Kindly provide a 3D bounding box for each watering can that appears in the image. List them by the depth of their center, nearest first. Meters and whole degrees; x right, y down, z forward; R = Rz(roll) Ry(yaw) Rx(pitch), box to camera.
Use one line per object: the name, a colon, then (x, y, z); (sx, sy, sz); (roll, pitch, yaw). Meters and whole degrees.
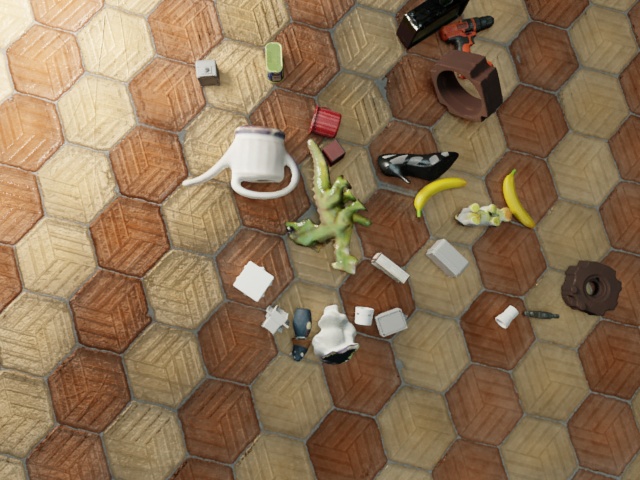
watering can: (-0.227, -0.238, 1.546); (0.347, 0.103, 0.225); (4, 84, -16)

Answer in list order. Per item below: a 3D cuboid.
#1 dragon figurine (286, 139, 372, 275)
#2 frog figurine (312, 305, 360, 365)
dragon figurine: (0.005, -0.079, 1.562); (0.242, 0.122, 0.411); (-36, 86, 1)
frog figurine: (0.038, 0.282, 1.534); (0.137, 0.120, 0.163); (-26, 51, 2)
